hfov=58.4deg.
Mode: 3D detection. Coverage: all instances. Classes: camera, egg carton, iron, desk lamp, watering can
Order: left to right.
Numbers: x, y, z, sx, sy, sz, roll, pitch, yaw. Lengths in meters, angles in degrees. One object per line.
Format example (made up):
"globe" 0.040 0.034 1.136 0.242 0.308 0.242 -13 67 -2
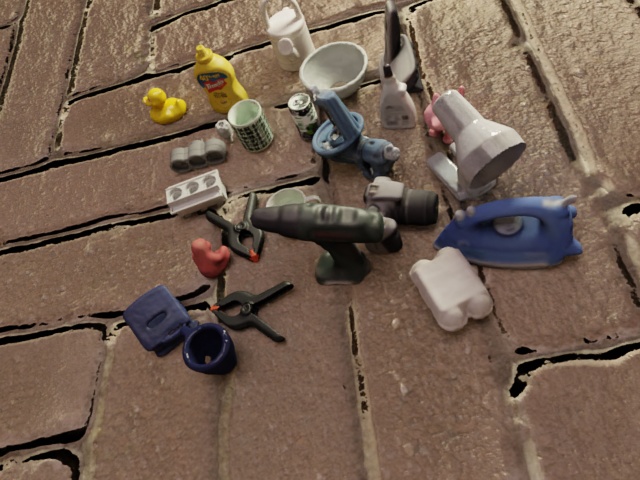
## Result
"watering can" -0.080 -0.517 1.409 0.101 0.194 0.172 -29 55 -1
"camera" 0.154 -0.056 1.103 0.136 0.101 0.143 4 60 20
"egg carton" 0.231 0.085 1.010 0.107 0.069 0.150 -28 55 -1
"desk lamp" 0.277 -0.165 1.064 0.118 0.214 0.202 -32 55 -4
"iron" 0.322 -0.028 1.008 0.257 0.142 0.118 -4 58 15

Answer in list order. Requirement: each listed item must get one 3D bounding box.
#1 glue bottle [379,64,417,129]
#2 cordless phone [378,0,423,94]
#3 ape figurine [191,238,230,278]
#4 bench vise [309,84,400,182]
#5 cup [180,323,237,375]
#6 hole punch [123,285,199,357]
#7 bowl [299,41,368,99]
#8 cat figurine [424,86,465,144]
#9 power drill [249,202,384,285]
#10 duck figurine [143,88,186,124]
"glue bottle" 0.157 -0.305 1.214 0.078 0.173 0.037 2 60 19
"cordless phone" 0.168 -0.422 1.277 0.094 0.185 0.147 -16 56 8
"ape figurine" -0.233 0.030 1.177 0.077 0.092 0.076 9 62 23
"bench vise" 0.066 -0.228 1.166 0.206 0.220 0.121 6 61 21
"cup" -0.202 0.205 1.056 0.117 0.095 0.092 27 70 30
"hole punch" -0.312 0.158 1.123 0.109 0.091 0.100 -39 56 -8
"bowl" 0.039 -0.389 1.364 0.167 0.075 0.167 -8 57 13
"cat figurine" 0.263 -0.265 1.190 0.067 0.118 0.128 36 75 32
"power drill" 0.010 0.004 1.046 0.229 0.209 0.075 -4 58 16
"duck figurine" -0.405 -0.354 1.476 0.104 0.086 0.077 -4 58 15
